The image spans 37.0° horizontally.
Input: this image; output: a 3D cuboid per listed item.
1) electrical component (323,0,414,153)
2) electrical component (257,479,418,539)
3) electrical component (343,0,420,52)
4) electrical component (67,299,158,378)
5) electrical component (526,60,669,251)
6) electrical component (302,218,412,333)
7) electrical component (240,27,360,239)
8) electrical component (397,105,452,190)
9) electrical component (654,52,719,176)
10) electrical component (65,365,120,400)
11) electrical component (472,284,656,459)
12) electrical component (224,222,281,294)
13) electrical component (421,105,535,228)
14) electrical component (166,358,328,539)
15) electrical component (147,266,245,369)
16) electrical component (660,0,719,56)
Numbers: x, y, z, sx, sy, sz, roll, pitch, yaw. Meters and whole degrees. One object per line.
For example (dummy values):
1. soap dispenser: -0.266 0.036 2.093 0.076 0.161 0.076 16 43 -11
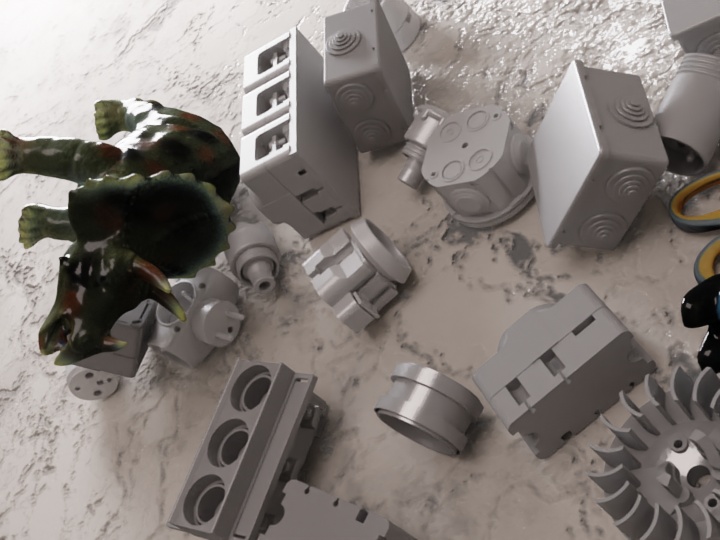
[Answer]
1. electrical component: 0.007 -0.155 0.869 0.048 0.099 0.099 -14 50 15
2. electrical component: -0.009 0.172 0.659 0.089 0.056 0.050 12 67 44
3. electrical component: 0.018 -0.221 0.948 0.055 0.047 0.055 -22 47 26
4. electrical component: -0.202 0.040 0.897 0.096 0.062 0.061 -79 3 -59
5. electrical component: 0.151 -0.071 0.690 0.099 0.048 0.099 111 161 -47
6. electrical component: 0.000 0.000 0.785 0.057 0.058 0.078 -42 41 10
7. electrical component: -0.052 -0.112 0.890 0.062 0.089 0.150 -24 46 24
8. electrical component: 0.052 -0.092 0.823 0.048 0.048 0.062 34 93 48
9. electrical component: 0.218 -0.106 0.694 0.043 0.043 0.081 13 67 45
10. electrical component: -0.231 0.078 0.926 0.045 0.045 0.055 -35 43 14
11. electrical component: 0.119 0.058 0.644 0.089 0.050 0.055 -41 42 7
12. electrical component: -0.085 -0.007 0.870 0.043 0.043 0.062 -37 44 11
13. electrical component: 0.088 -0.075 0.773 0.080 0.051 0.080 -22 47 26
14. electrical component: -0.073 0.130 0.739 0.079 0.063 0.121 1 60 40
15. electrical component: -0.123 0.040 0.866 0.079 0.044 0.077 11 67 44
16. electrical component: 0.253 -0.189 0.726 0.100 0.048 0.099 -21 47 26
